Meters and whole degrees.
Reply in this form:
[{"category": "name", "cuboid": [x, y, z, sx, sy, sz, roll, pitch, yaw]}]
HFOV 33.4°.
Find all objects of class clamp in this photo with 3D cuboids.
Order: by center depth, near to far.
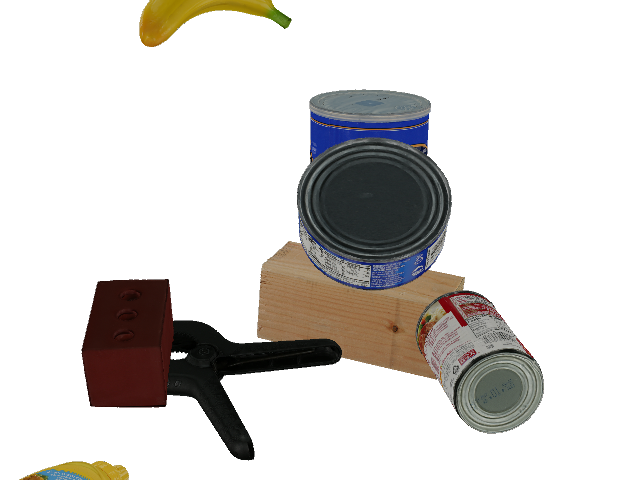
[{"category": "clamp", "cuboid": [-0.096, 0.113, 0.983, 0.210, 0.036, 0.164, 20, 37, 31]}]

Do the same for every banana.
[{"category": "banana", "cuboid": [-0.107, -0.222, 1.003, 0.197, 0.070, 0.037, -22, -28, -47]}]

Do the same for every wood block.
[{"category": "wood block", "cuboid": [0.043, 0.074, 1.173, 0.206, 0.091, 0.090, 12, 22, 16]}]

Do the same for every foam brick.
[{"category": "foam brick", "cuboid": [-0.130, 0.070, 0.731, 0.053, 0.051, 0.078, -1, 34, -3]}]

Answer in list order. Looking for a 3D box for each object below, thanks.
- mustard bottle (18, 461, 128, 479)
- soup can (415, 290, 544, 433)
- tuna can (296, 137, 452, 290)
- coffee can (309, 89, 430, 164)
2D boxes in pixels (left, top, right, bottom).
[{"category": "mustard bottle", "cuboid": [-0.220, 0.223, 0.853, 0.096, 0.058, 0.191, 7, 15, 28]}, {"category": "soup can", "cuboid": [0.116, 0.088, 0.788, 0.068, 0.068, 0.102, 0, 21, -11]}, {"category": "tuna can", "cuboid": [0.030, -0.015, 0.601, 0.086, 0.086, 0.034, 0, -35, 0]}, {"category": "coffee can", "cuboid": [0.041, -0.052, 0.922, 0.103, 0.140, 0.103, 1, 19, 0]}]
